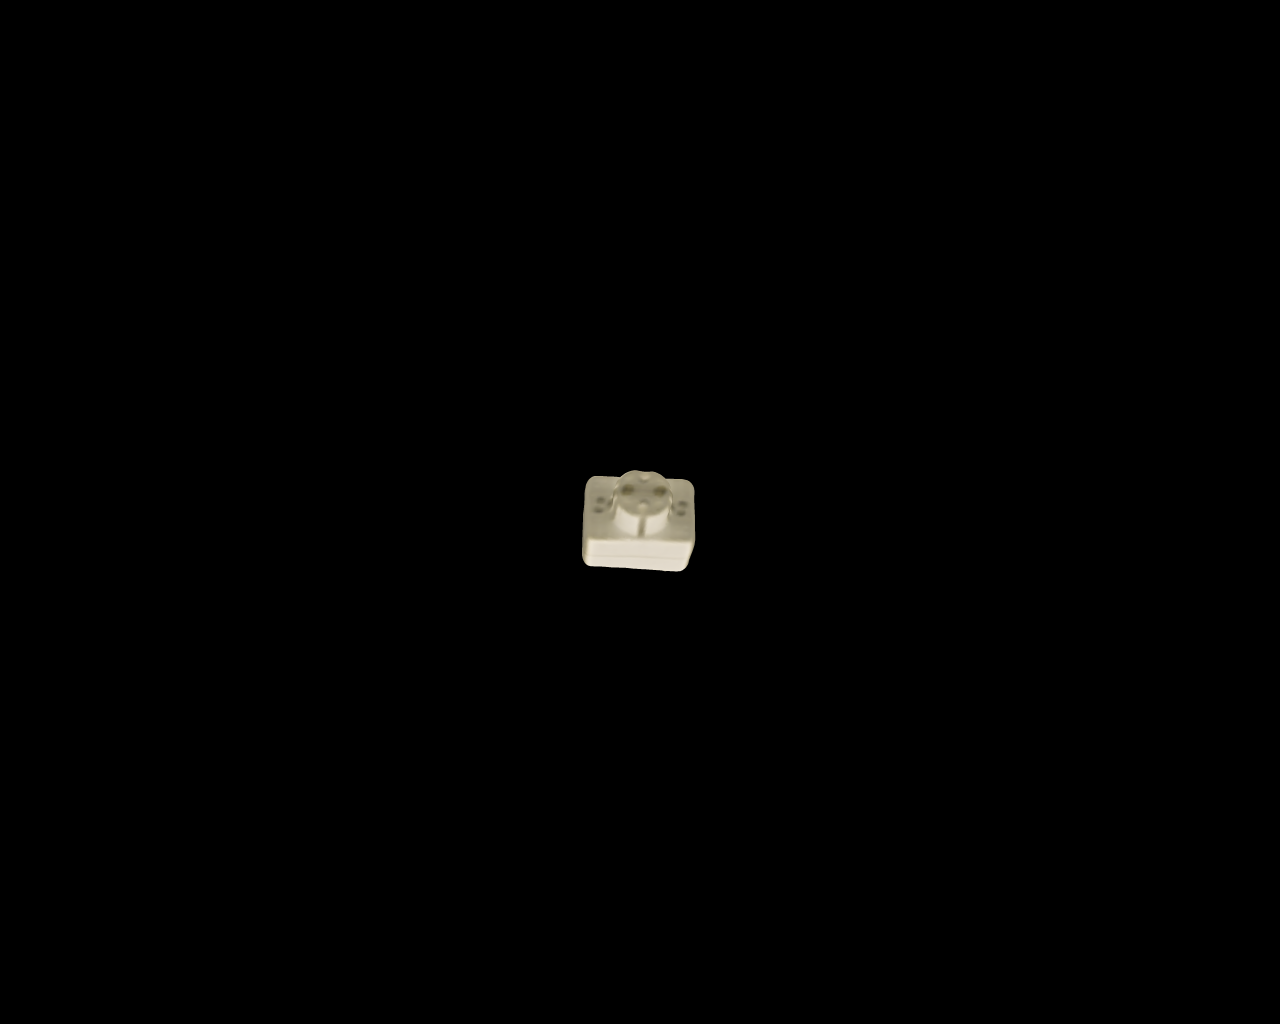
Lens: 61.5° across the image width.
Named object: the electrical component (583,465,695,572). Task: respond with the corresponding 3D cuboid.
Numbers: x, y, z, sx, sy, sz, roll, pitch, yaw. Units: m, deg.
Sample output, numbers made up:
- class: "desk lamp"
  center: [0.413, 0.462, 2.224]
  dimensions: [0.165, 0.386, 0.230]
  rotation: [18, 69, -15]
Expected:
- class: "electrical component"
  center: [0.001, -0.003, 0.650]
  dimensions: [0.066, 0.047, 0.076]
  rotation: [3, -32, -5]
